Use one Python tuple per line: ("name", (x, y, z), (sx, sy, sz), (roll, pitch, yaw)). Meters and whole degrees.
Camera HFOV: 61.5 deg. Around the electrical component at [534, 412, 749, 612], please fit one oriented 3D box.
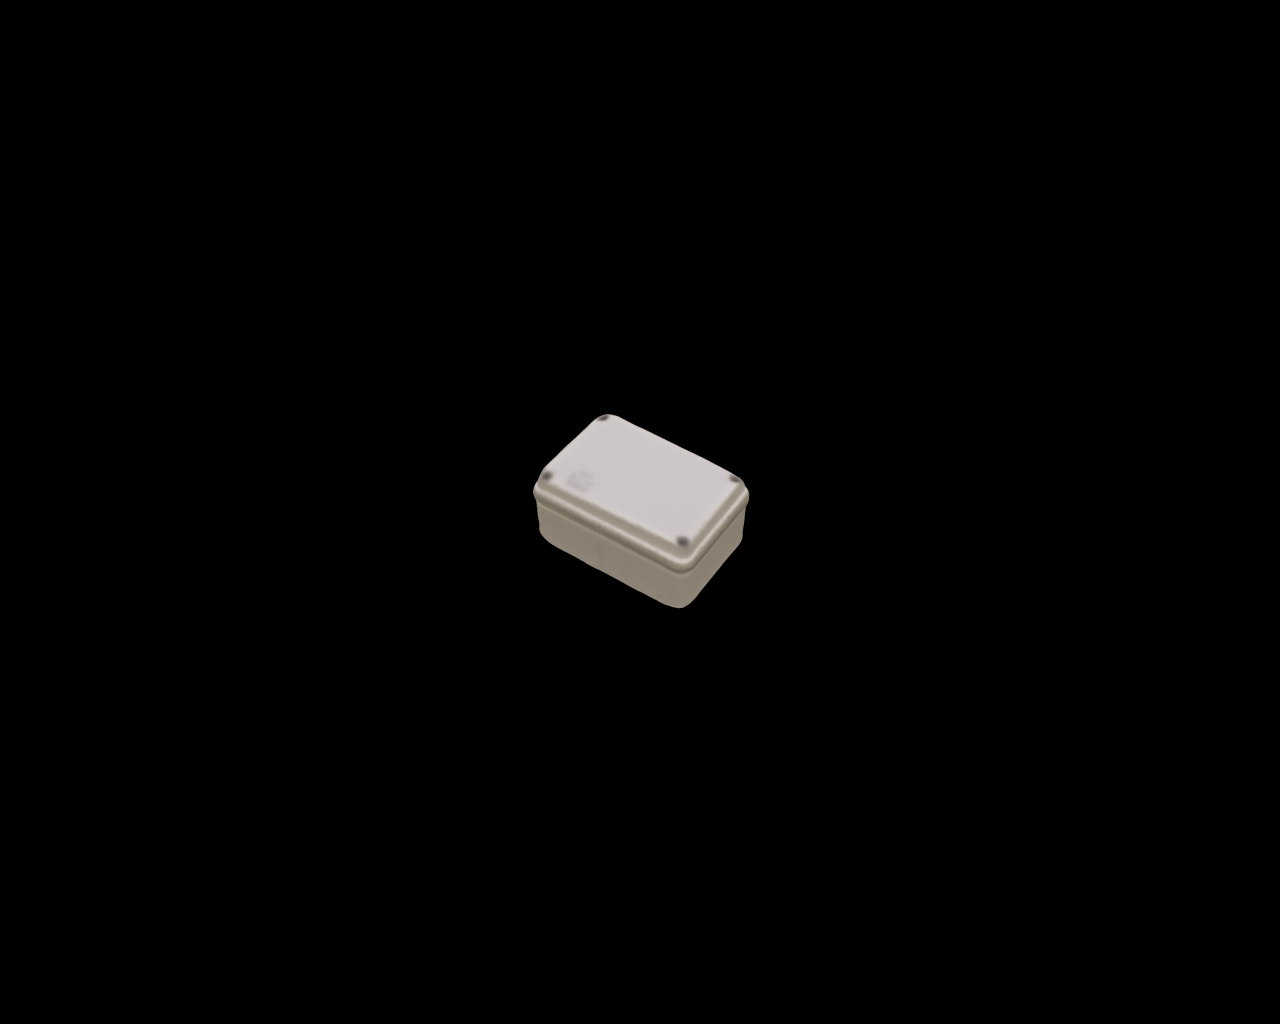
("electrical component", (0.001, -0.003, 0.650), (0.113, 0.057, 0.078), (27, 53, 22))
